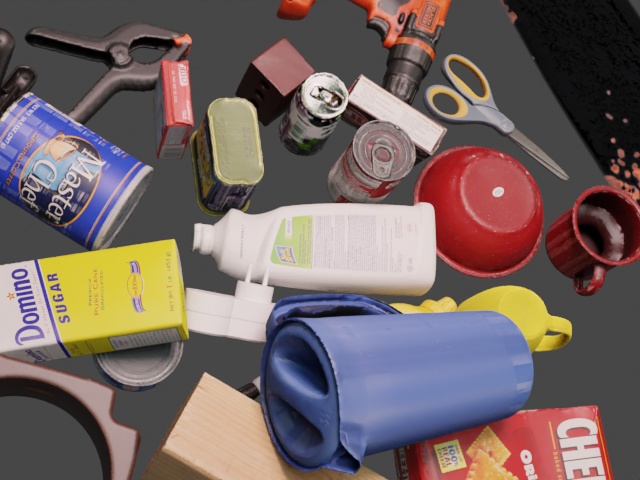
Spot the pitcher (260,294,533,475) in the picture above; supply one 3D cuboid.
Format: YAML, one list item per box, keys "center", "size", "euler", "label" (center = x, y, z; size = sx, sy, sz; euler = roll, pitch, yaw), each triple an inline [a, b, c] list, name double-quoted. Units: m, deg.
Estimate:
- center: [0.071, 0.120, 0.990]
  size: [0.242, 0.145, 0.149]
  euler: [-4, 89, -33]
  label: "pitcher"

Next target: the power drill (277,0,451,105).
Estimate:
- center: [0.049, -0.253, 1.225]
  size: [0.187, 0.057, 0.184]
  euler: [24, 69, -9]
  label: "power drill"

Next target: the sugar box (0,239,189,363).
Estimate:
- center: [-0.216, 0.059, 1.003]
  size: [0.176, 0.048, 0.093]
  euler: [-8, 61, -3]
  label: "sugar box"

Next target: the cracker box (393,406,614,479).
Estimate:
- center: [0.191, 0.259, 1.072]
  size: [0.213, 0.072, 0.164]
  euler: [-2, 72, -18]
  label: "cracker box"

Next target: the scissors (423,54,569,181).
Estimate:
- center: [0.197, -0.128, 1.245]
  size: [0.096, 0.016, 0.202]
  euler: [-33, 83, -23]
  label: "scissors"

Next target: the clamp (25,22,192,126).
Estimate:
- center: [-0.223, -0.195, 1.132]
  size: [0.171, 0.039, 0.120]
  euler: [-28, 86, -26]
  label: "clamp"

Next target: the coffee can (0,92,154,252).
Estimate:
- center: [-0.249, -0.063, 1.040]
  size: [0.140, 0.103, 0.102]
  euler: [32, 65, -3]
  label: "coffee can"

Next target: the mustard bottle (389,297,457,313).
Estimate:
- center: [0.072, 0.121, 1.093]
  size: [0.191, 0.058, 0.096]
  euler: [-39, 88, -25]
  label: "mustard bottle"

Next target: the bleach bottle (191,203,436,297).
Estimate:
- center: [-0.007, 0.001, 1.112]
  size: [0.250, 0.068, 0.102]
  euler: [5, 70, -12]
  label: "bleach bottle"

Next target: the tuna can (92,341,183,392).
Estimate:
- center: [-0.178, 0.104, 1.039]
  size: [0.086, 0.034, 0.086]
  euler: [5, 70, -15]
  label: "tuna can"

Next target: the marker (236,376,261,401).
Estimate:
- center: [-0.039, 0.134, 1.078]
  size: [0.121, 0.020, 0.020]
  euler: [-30, 81, -24]
  label: "marker"

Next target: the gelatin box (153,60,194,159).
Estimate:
- center: [-0.152, -0.134, 1.102]
  size: [0.030, 0.089, 0.073]
  euler: [-1, 71, -16]
  label: "gelatin box"

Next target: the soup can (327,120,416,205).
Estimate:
- center: [0.052, -0.075, 1.134]
  size: [0.068, 0.102, 0.068]
  euler: [5, 69, -15]
  label: "soup can"

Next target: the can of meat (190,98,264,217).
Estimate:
- center: [-0.096, -0.086, 1.104]
  size: [0.057, 0.084, 0.102]
  euler: [-3, 72, -18]
  label: "can of meat"

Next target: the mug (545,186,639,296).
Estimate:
- center: [0.304, 0.008, 1.190]
  size: [0.093, 0.082, 0.117]
  euler: [14, 67, -11]
  label: "mug"

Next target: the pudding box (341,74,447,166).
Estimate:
- center: [0.075, -0.129, 1.164]
  size: [0.113, 0.090, 0.039]
  euler: [30, 84, -4]
  label: "pudding box"

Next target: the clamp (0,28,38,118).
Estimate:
- center: [-0.335, -0.098, 1.030]
  size: [0.036, 0.164, 0.210]
  euler: [28, 91, -4]
  label: "clamp"

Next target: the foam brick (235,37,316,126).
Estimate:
- center: [-0.049, -0.169, 1.152]
  size: [0.051, 0.078, 0.053]
  euler: [-40, 86, -26]
  label: "foam brick"

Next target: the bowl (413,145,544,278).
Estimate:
- center: [0.188, -0.042, 1.189]
  size: [0.162, 0.055, 0.162]
  euler: [6, 69, -15]
  label: "bowl"

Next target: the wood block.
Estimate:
- center: [-0.050, 0.225, 0.994]
  size: [0.206, 0.090, 0.090]
  euler: [31, 51, -4]
  label: "wood block"
